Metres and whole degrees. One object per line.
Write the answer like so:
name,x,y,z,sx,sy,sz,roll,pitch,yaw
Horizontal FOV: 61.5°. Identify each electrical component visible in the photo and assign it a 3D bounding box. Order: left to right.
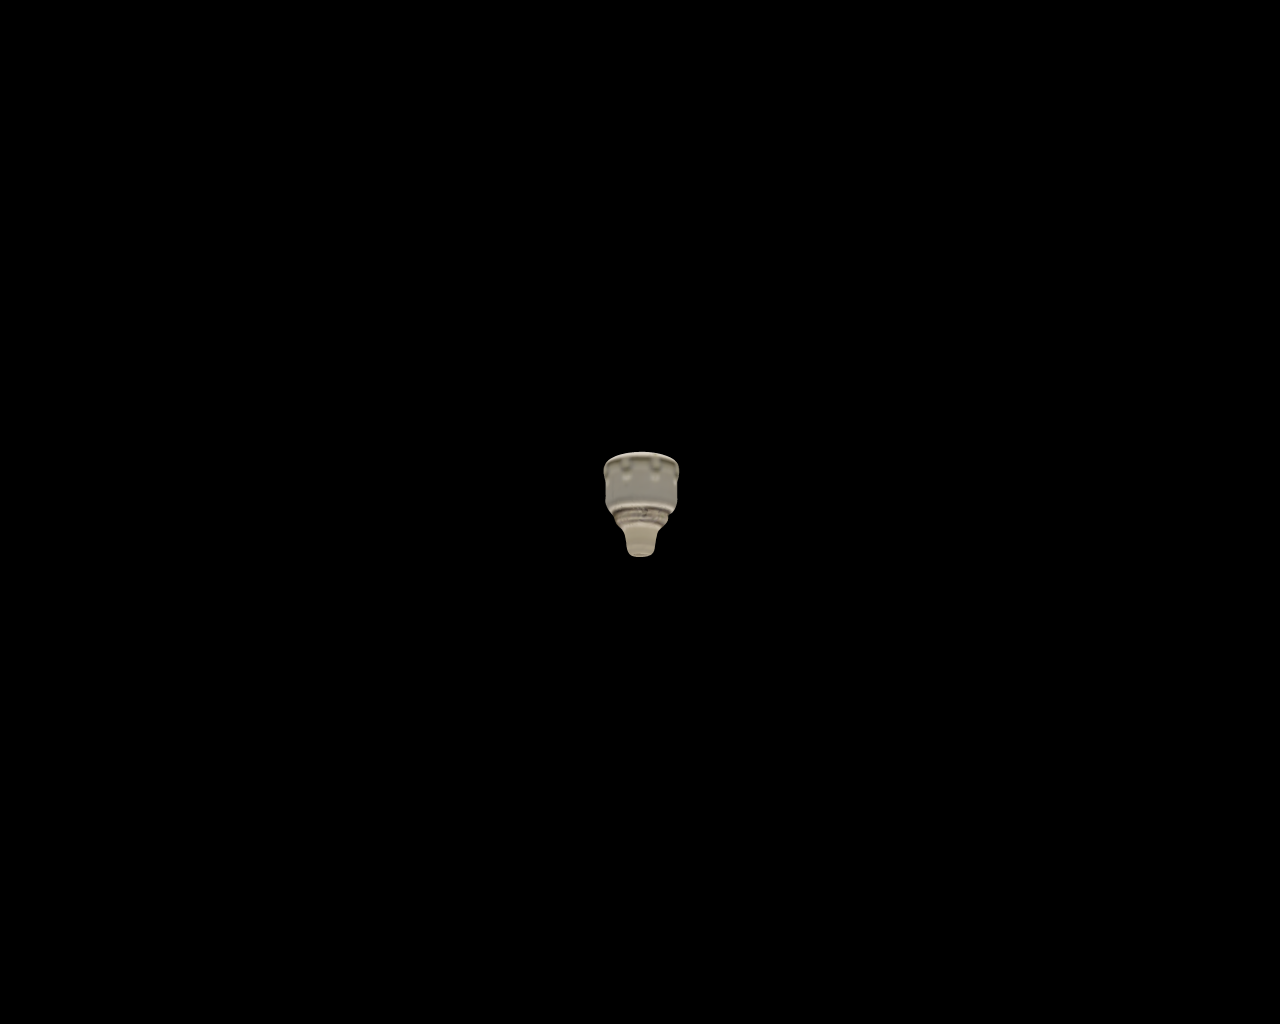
electrical component,0.001,-0.003,0.650,0.048,0.062,0.048,0,-15,0
